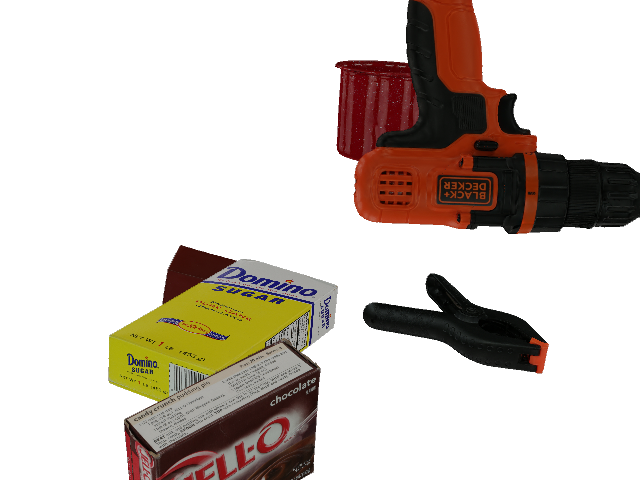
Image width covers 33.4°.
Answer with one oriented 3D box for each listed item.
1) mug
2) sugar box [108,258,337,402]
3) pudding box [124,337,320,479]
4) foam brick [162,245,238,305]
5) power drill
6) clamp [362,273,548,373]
[{"bbox_3d":[0.069,-0.115,0.956,0.117,0.081,0.093,1,16,-8],"label":"mug"},{"bbox_3d":[-0.068,0.067,0.799,0.093,0.048,0.176,16,27,24],"label":"sugar box"},{"bbox_3d":[-0.054,0.118,0.607,0.113,0.090,0.039,-27,48,-33],"label":"pudding box"},{"bbox_3d":[-0.120,0.048,1.118,0.078,0.051,0.053,16,31,3],"label":"foam brick"},{"bbox_3d":[0.115,-0.098,0.661,0.184,0.188,0.057,2,3,-1],"label":"power drill"},{"bbox_3d":[0.139,0.076,1.006,0.172,0.039,0.120,20,33,25],"label":"clamp"}]
